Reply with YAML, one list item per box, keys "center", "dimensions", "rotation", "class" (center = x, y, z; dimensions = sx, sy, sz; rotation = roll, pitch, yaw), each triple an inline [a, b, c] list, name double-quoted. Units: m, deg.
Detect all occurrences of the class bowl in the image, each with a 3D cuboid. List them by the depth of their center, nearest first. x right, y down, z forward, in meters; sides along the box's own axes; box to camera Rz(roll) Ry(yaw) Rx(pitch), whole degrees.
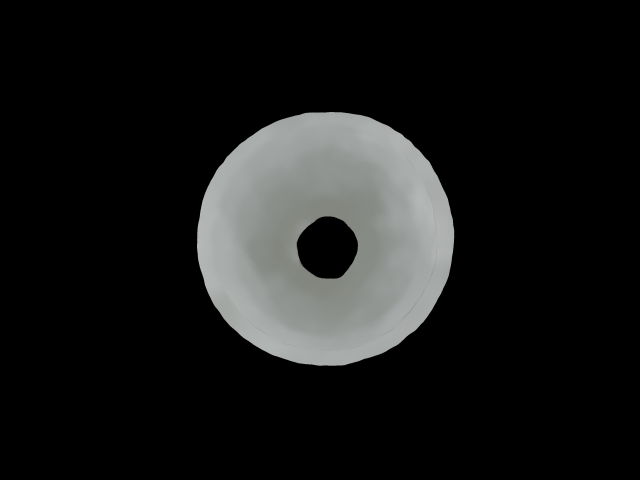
- center: [0.004, 0.001, 0.400]
  dimensions: [0.167, 0.075, 0.167]
  rotation: [0, 82, 0]
  class: "bowl"
